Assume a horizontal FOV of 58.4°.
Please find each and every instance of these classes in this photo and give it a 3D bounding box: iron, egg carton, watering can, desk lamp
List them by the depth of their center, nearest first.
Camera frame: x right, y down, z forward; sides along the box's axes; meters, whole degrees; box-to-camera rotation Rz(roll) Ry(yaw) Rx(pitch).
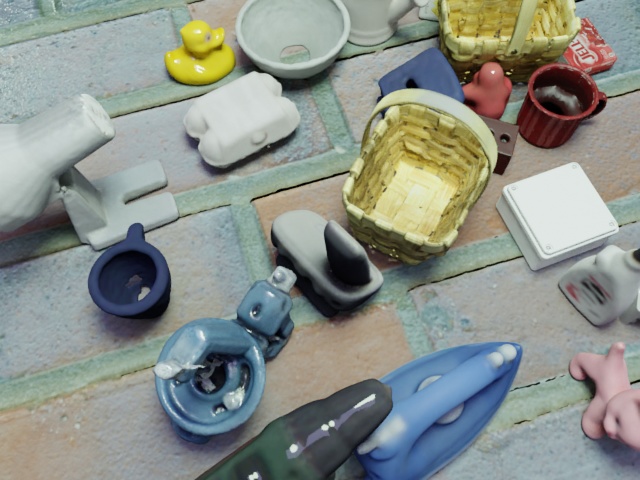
[{"bbox_3d":[0.133,0.166,0.611,0.258,0.141,0.118,-31,69,-12],"label":"iron"},{"bbox_3d":[-0.302,-0.078,0.686,0.203,0.213,0.118,-23,67,-9],"label":"desk lamp"},{"bbox_3d":[-0.108,-0.167,0.802,0.150,0.069,0.107,-30,69,-12],"label":"egg carton"},{"bbox_3d":[0.080,-0.385,0.827,0.172,0.194,0.101,15,67,8],"label":"watering can"}]

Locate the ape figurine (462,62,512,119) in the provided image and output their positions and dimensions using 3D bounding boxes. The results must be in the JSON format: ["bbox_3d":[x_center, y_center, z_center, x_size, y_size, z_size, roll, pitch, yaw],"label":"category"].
[{"bbox_3d":[0.235,-0.212,0.804,0.078,0.092,0.076,1,66,2],"label":"ape figurine"}]

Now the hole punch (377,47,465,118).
[{"bbox_3d":[0.137,-0.197,0.799,0.101,0.091,0.108,-19,67,-7],"label":"hole punch"}]

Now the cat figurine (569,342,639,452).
[{"bbox_3d":[0.332,0.173,0.617,0.067,0.118,0.128,-5,66,-1],"label":"cat figurine"}]

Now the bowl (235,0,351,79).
[{"bbox_3d":[-0.038,-0.299,0.856,0.167,0.075,0.167,0,66,1],"label":"bowl"}]

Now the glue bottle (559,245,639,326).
[{"bbox_3d":[0.332,0.041,0.646,0.037,0.173,0.078,-36,70,-14],"label":"glue bottle"}]

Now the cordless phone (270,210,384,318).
[{"bbox_3d":[0.006,0.002,0.661,0.147,0.185,0.094,41,73,17],"label":"cordless phone"}]

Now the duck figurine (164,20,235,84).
[{"bbox_3d":[-0.182,-0.284,0.846,0.104,0.086,0.077,-13,66,-5],"label":"duck figurine"}]

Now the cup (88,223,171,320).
[{"bbox_3d":[-0.218,0.047,0.695,0.091,0.095,0.118,-2,66,0],"label":"cup"}]

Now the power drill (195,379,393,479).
[{"bbox_3d":[-0.035,0.219,0.553,0.230,0.208,0.075,-31,69,-12],"label":"power drill"}]

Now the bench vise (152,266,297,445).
[{"bbox_3d":[-0.106,0.103,0.600,0.121,0.220,0.207,14,67,7],"label":"bench vise"}]
